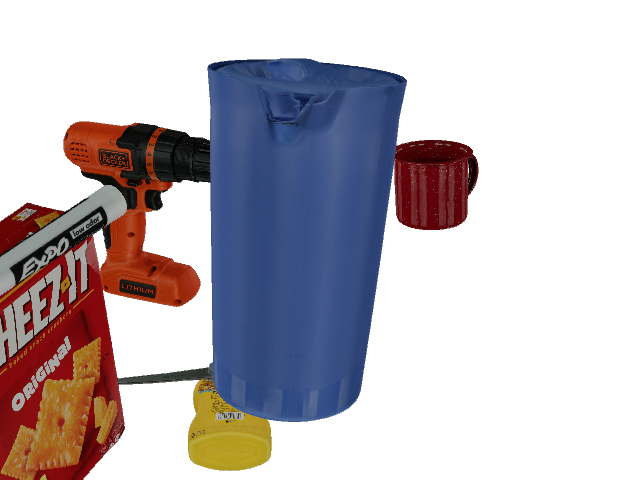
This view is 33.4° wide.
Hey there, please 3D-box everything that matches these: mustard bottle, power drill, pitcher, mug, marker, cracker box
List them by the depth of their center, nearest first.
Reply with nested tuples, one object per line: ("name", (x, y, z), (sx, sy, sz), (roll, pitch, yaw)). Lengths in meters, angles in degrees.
("marker", (-0.149, 0.007, 0.551), (0.020, 0.020, 0.120), (0, 30, 44))
("pitcher", (-0.014, -0.006, 0.754), (0.148, 0.243, 0.145), (-8, 21, -36))
("cracker box", (-0.227, 0.105, 0.808), (0.072, 0.214, 0.164), (11, 33, 21))
("power drill", (-0.167, -0.028, 1.085), (0.185, 0.188, 0.057), (11, 29, 21))
("mug", (0.135, -0.065, 1.214), (0.117, 0.081, 0.093), (-20, 27, -36))
("mustard bottle", (-0.108, 0.200, 1.301), (0.096, 0.058, 0.191), (-2, 26, -2))

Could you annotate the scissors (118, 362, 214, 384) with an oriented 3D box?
("scissors", (-0.076, 0.104, 0.932), (0.202, 0.016, 0.096), (3, 27, 6))
